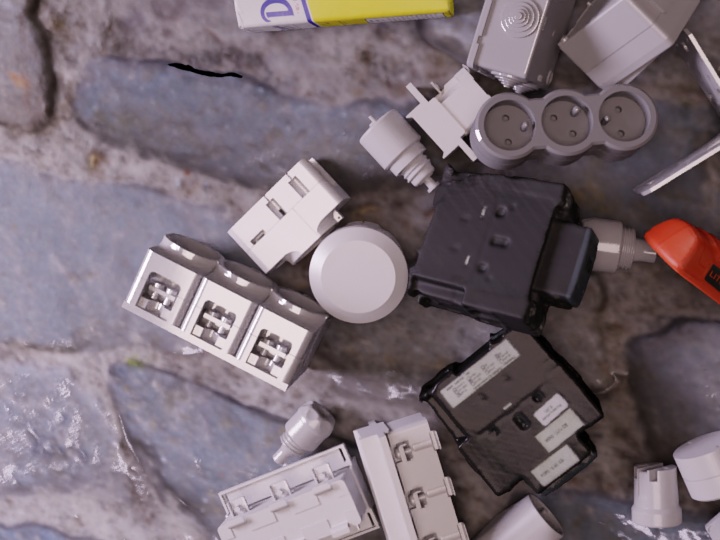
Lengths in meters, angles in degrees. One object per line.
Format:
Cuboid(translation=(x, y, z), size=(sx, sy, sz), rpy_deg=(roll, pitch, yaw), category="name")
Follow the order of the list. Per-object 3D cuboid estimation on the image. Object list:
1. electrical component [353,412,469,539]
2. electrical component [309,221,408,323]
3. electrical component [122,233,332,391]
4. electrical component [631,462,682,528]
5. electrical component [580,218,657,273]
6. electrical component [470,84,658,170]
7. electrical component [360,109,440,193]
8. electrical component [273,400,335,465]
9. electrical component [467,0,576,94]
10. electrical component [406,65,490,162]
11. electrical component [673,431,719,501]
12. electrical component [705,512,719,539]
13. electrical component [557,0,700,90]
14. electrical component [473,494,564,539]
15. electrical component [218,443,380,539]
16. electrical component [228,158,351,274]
Cuboid(translation=(0.044, 0.186, 0.898), size=(0.063, 0.079, 0.121), rpy_deg=(-17, 93, -6), category="electrical component")
Cuboid(translation=(0.000, 0.000, 0.890), size=(0.080, 0.051, 0.080), rpy_deg=(1, 103, 3), category="electrical component")
Cuboid(translation=(-0.106, 0.031, 0.894), size=(0.150, 0.089, 0.061), rpy_deg=(27, 100, 5), category="electrical component")
Cuboid(translation=(0.243, 0.184, 0.884), size=(0.040, 0.040, 0.046), rpy_deg=(-2, 91, 9), category="electrical component")
Cuboid(translation=(0.206, -0.018, 0.864), size=(0.062, 0.043, 0.043), rpy_deg=(8, 97, 6), category="electrical component")
Cuboid(translation=(0.155, -0.107, 0.841), size=(0.138, 0.073, 0.052), rpy_deg=(-5, 83, -1), category="electrical component")
Cuboid(translation=(0.035, -0.096, 0.883), size=(0.040, 0.040, 0.078), rpy_deg=(-43, 89, 11), category="electrical component")
Cuboid(translation=(-0.051, 0.143, 0.927), size=(0.035, 0.035, 0.061), rpy_deg=(43, 103, 2), category="electrical component")
Cuboid(translation=(0.128, -0.188, 0.830), size=(0.048, 0.100, 0.099), rpy_deg=(20, 99, 19), category="electrical component")
Cuboid(translation=(0.077, -0.128, 0.873), size=(0.064, 0.042, 0.081), rpy_deg=(-42, 89, 7), category="electrical component")
Cuboid(translation=(0.317, 0.125, 0.859), size=(0.138, 0.052, 0.073), rpy_deg=(-24, 92, 10), category="electrical component")
Cuboid(translation=(0.320, 0.215, 0.855), size=(0.080, 0.080, 0.051), rpy_deg=(43, 106, 2), category="electrical component")
Cuboid(translation=(0.209, -0.187, 0.810), size=(0.061, 0.096, 0.061), rpy_deg=(42, 59, -9), category="electrical component")
Cuboid(translation=(0.140, 0.242, 0.903), size=(0.077, 0.044, 0.079), rpy_deg=(-43, 89, 11), category="electrical component")
Cuboid(translation=(-0.055, 0.209, 0.920), size=(0.121, 0.063, 0.078), rpy_deg=(-23, 92, 11), category="electrical component")
Cuboid(translation=(-0.055, -0.043, 0.898), size=(0.089, 0.050, 0.055), rpy_deg=(-43, 88, 10), category="electrical component")
